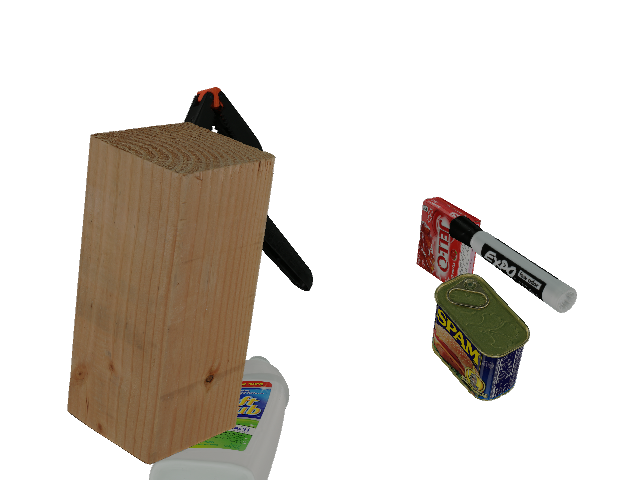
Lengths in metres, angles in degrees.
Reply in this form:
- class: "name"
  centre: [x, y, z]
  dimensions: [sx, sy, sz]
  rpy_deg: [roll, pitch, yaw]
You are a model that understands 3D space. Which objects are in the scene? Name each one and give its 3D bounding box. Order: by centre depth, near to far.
- class: "wood block"
  centre: [-0.104, 0.033, 0.730]
  dimensions: [0.090, 0.206, 0.090]
  rpy_deg: [24, 24, 34]
- class: "marker"
  centre: [0.133, 0.014, 0.760]
  dimensions: [0.020, 0.020, 0.121]
  rpy_deg: [0, 27, -37]
- class: "clamp"
  centre: [-0.080, -0.034, 0.983]
  dimensions: [0.164, 0.210, 0.036]
  rpy_deg: [-3, 2, -36]
- class: "bleach bottle"
  centre: [-0.089, 0.181, 1.056]
  dimensions: [0.102, 0.068, 0.250]
  rpy_deg: [2, 20, 6]
- class: "can of meat"
  centre: [0.155, 0.098, 1.059]
  dimensions: [0.057, 0.084, 0.102]
  rpy_deg: [-25, 52, -20]
- class: "gelatin box"
  centre: [0.149, 0.003, 1.253]
  dimensions: [0.030, 0.089, 0.073]
  rpy_deg: [-15, 33, -31]
